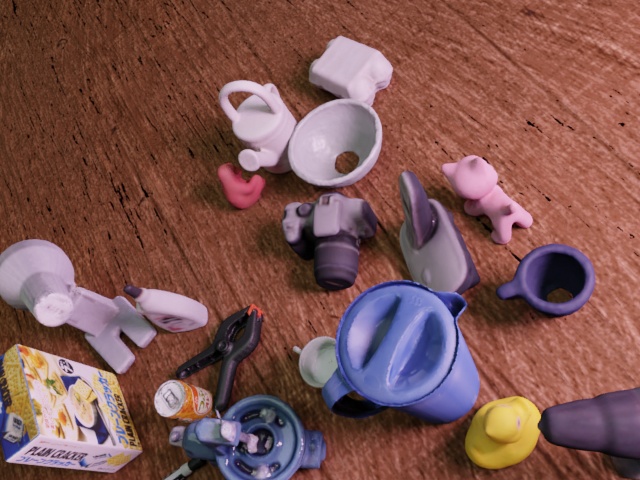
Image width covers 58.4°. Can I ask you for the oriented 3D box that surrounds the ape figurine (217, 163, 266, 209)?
[{"bbox_3d":[-0.149,-0.104,1.019,0.077,0.092,0.076,27,79,32],"label":"ape figurine"}]

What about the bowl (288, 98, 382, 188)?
[{"bbox_3d":[0.034,-0.151,0.972,0.167,0.075,0.167,-10,62,20],"label":"bowl"}]

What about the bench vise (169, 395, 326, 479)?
[{"bbox_3d":[-0.119,0.272,0.747,0.207,0.220,0.121,-21,59,14],"label":"bench vise"}]

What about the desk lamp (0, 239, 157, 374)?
[{"bbox_3d":[-0.416,0.107,0.963,0.202,0.214,0.118,32,81,33],"label":"desk lamp"}]

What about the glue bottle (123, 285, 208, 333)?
[{"bbox_3d":[-0.255,0.106,0.916,0.078,0.174,0.037,-18,60,15],"label":"glue bottle"}]

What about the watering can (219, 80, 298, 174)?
[{"bbox_3d":[-0.099,-0.198,0.982,0.101,0.195,0.172,-24,59,12],"label":"watering can"}]

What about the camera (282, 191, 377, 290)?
[{"bbox_3d":[0.008,0.003,0.892,0.142,0.101,0.137,-6,64,21],"label":"camera"}]

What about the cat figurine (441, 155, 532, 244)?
[{"bbox_3d":[0.236,-0.070,0.816,0.067,0.118,0.127,-41,56,1],"label":"cat figurine"}]

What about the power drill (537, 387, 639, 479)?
[{"bbox_3d":[0.347,0.197,0.582,0.229,0.209,0.075,-11,62,19],"label":"power drill"}]

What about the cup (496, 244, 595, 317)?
[{"bbox_3d":[0.290,0.067,0.739,0.117,0.095,0.091,-18,60,16],"label":"cup"}]

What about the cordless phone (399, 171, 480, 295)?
[{"bbox_3d":[0.147,-0.001,0.782,0.094,0.186,0.147,-27,58,10],"label":"cordless phone"}]

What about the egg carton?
[{"bbox_3d":[0.055,-0.305,1.040,0.149,0.070,0.107,33,82,33],"label":"egg carton"}]

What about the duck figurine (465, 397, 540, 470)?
[{"bbox_3d":[0.219,0.230,0.697,0.104,0.086,0.077,-41,56,1],"label":"duck figurine"}]
